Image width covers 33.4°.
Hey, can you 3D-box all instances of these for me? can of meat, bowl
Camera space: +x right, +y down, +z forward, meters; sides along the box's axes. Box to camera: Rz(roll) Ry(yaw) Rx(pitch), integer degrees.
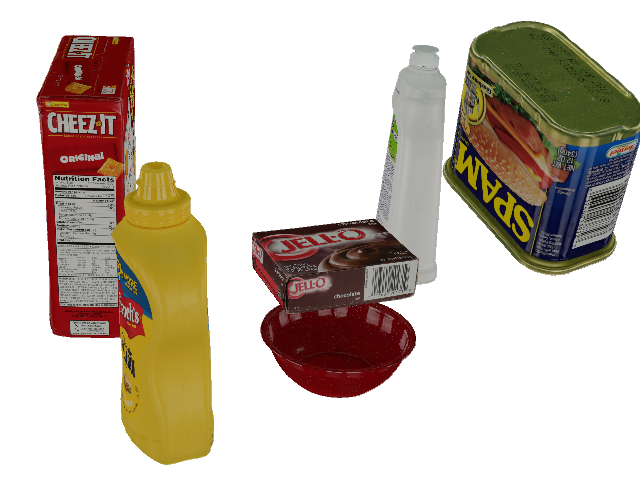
[{"bbox_3d":[0.109,-0.048,0.532,0.057,0.084,0.102,-17,47,-21],"label":"can of meat"},{"bbox_3d":[0.017,0.117,1.116,0.162,0.055,0.162,2,25,-1],"label":"bowl"}]

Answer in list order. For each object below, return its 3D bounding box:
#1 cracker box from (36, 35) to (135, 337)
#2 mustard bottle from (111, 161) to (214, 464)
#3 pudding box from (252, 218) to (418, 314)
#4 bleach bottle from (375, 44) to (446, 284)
[{"bbox_3d":[-0.195,-0.048,0.908,0.072,0.214,0.164,0,27,-7],"label":"cracker box"},{"bbox_3d":[-0.102,0.042,0.690,0.058,0.192,0.096,-8,26,-21],"label":"mustard bottle"},{"bbox_3d":[0.010,0.019,0.861,0.113,0.039,0.090,-5,25,-20],"label":"pudding box"},{"bbox_3d":[0.102,-0.084,1.162,0.068,0.251,0.102,0,26,-9],"label":"bleach bottle"}]
